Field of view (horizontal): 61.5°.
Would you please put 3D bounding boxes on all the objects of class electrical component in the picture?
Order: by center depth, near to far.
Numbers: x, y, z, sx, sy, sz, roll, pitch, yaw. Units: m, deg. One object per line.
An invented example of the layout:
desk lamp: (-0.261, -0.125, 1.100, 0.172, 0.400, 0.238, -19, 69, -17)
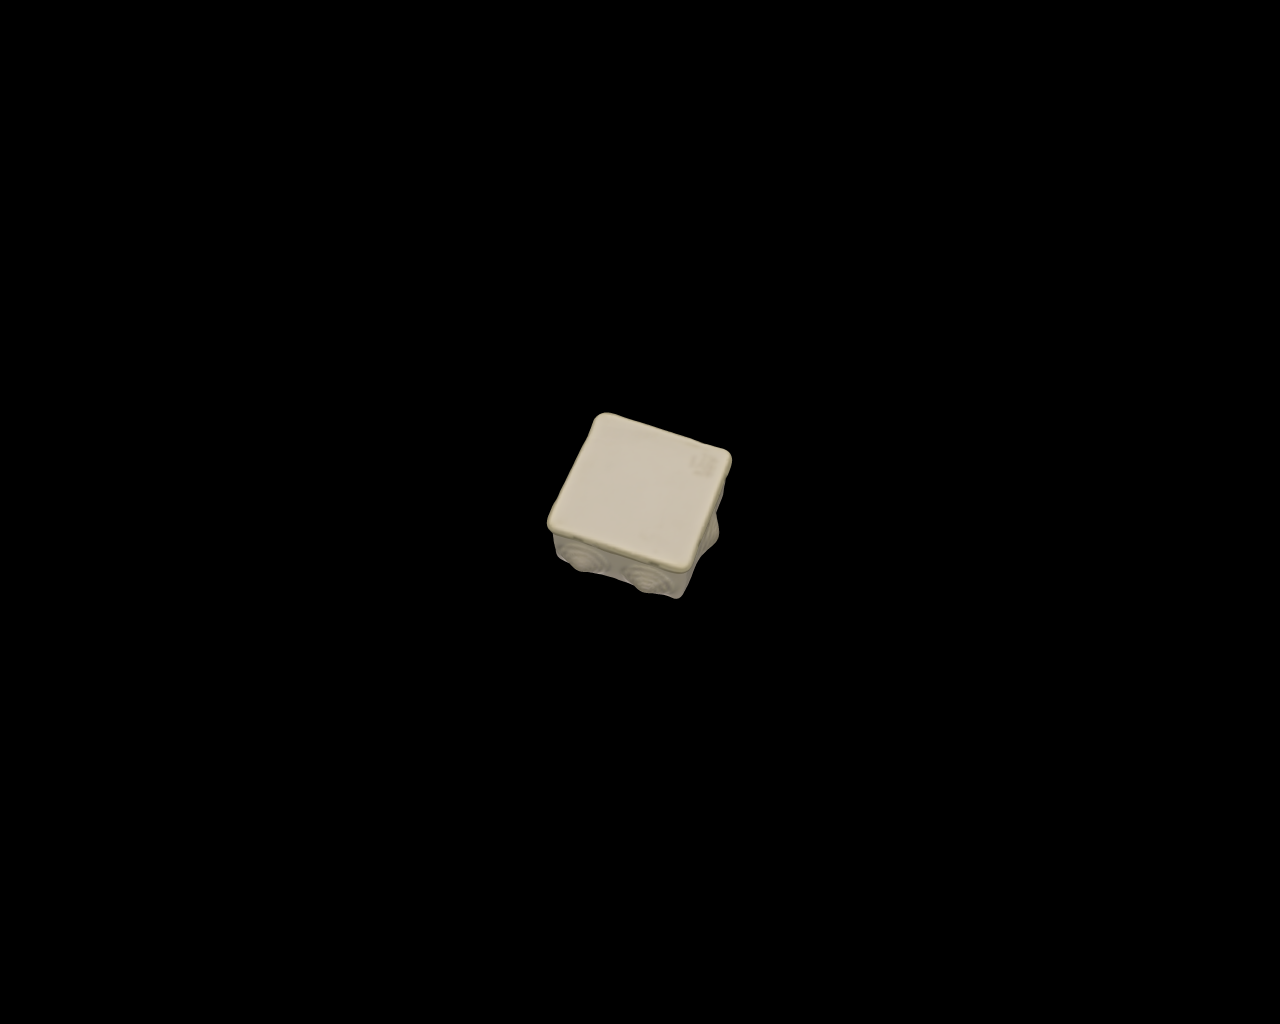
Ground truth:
electrical component: (0.001, -0.003, 0.650, 0.100, 0.100, 0.048, 18, -28, 10)
